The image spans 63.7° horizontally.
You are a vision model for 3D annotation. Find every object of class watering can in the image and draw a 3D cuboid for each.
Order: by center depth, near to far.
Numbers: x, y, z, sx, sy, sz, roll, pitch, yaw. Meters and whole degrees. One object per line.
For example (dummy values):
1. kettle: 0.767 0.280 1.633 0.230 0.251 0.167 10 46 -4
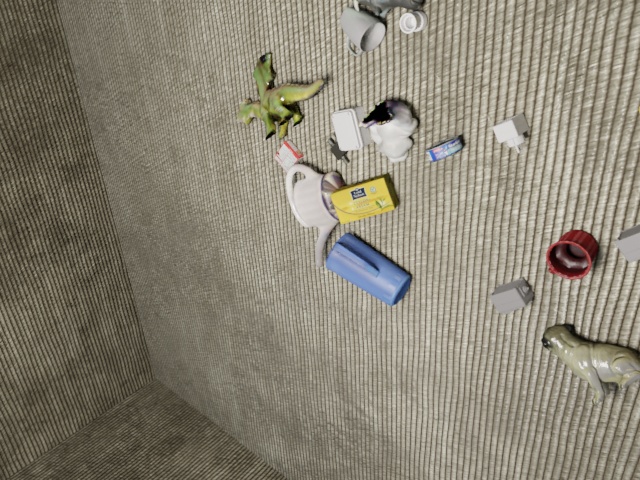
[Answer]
1. watering can: 0.005 -0.081 1.610 0.223 0.105 0.345 -10 104 46

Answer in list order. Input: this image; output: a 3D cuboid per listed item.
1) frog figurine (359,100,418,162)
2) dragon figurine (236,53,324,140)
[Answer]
1. frog figurine: 0.195 -0.281 1.336 0.136 0.125 0.157 -16 138 39
2. dragon figurine: -0.139 -0.449 1.556 0.404 0.123 0.244 -35 79 47
